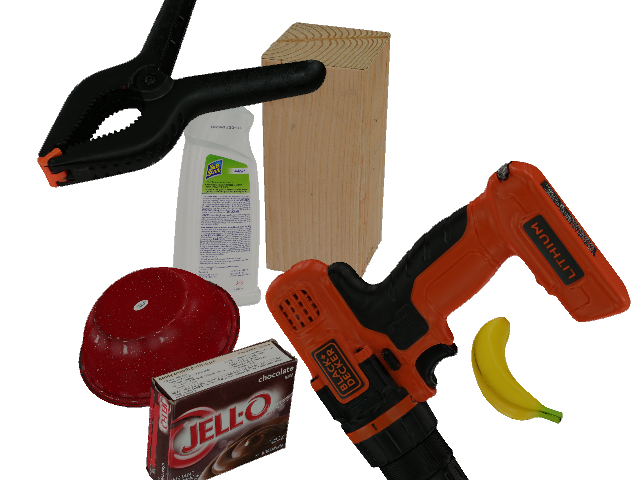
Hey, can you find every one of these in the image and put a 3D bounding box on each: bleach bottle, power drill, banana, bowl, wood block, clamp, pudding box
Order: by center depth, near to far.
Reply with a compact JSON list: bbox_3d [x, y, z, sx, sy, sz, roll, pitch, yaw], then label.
[{"bbox_3d":[0.083,0.057,0.629,0.188,0.184,0.057,-36,-1,17],"label":"power drill"},{"bbox_3d":[-0.110,-0.105,0.781,0.165,0.209,0.036,33,-24,27],"label":"clamp"},{"bbox_3d":[-0.075,0.132,0.812,0.113,0.090,0.039,-17,40,-36],"label":"pudding box"},{"bbox_3d":[0.005,-0.076,0.944,0.091,0.206,0.090,9,33,15],"label":"wood block"},{"bbox_3d":[-0.160,0.077,1.001,0.162,0.055,0.162,-10,43,9],"label":"bowl"},{"bbox_3d":[0.200,0.142,1.173,0.069,0.037,0.198,11,27,-15],"label":"banana"},{"bbox_3d":[-0.107,-0.052,1.178,0.102,0.251,0.068,-3,19,-31],"label":"bleach bottle"}]
